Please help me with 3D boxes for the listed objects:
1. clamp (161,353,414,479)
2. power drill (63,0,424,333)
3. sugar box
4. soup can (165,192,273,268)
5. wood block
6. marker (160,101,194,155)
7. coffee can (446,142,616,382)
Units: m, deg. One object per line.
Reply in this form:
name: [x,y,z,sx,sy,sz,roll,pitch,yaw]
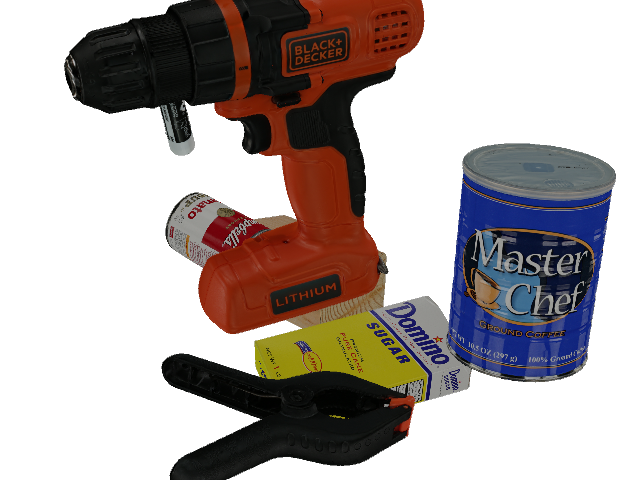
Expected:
clamp: [-0.023,0.121,0.690,0.171,0.039,0.120,4,36,-3]
power drill: [-0.033,-0.042,0.563,0.184,0.188,0.057,-15,39,-18]
sugar box: [0.038,0.112,0.962,0.176,0.048,0.093,-16,46,-14]
soup can: [-0.098,0.000,1.081,0.102,0.068,0.068,28,15,31]
wood block: [-0.022,0.038,1.267,0.090,0.090,0.206,-8,18,-35]
marker: [-0.105,-0.103,0.739,0.020,0.020,0.121,0,-34,4]
coffee can: [0.145,0.013,0.749,0.103,0.140,0.103,2,22,-1]
